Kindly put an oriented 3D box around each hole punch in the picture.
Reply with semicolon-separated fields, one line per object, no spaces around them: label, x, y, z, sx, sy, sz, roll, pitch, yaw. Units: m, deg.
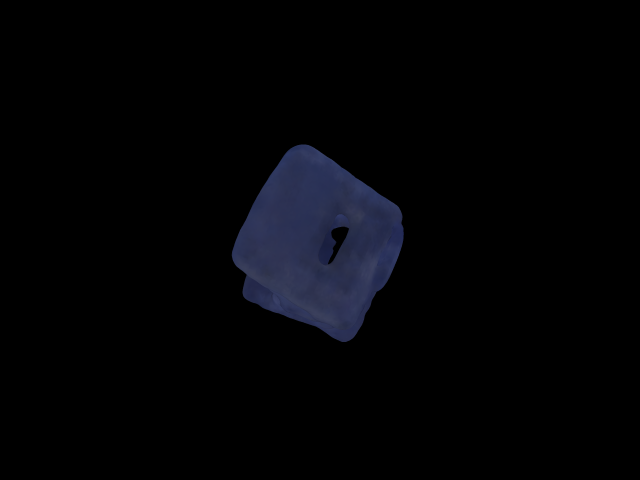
hole punch;0.004;0.001;0.400;0.101;0.091;0.109;22;65;11
